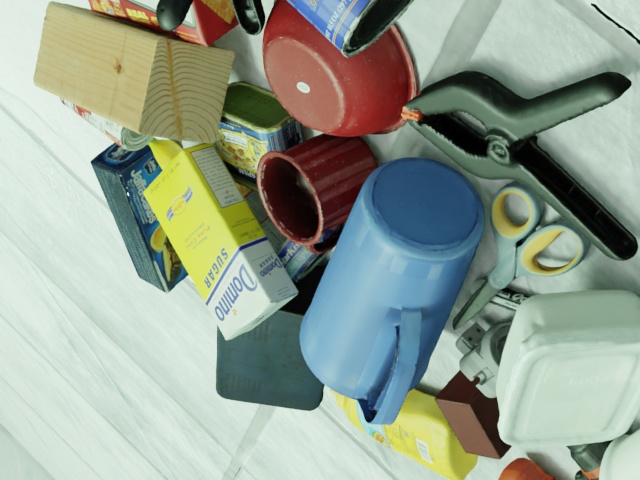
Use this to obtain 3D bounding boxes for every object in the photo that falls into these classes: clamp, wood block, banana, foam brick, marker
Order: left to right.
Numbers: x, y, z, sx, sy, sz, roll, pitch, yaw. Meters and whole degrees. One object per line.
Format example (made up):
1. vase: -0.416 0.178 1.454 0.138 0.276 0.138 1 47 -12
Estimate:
1. wood block: -0.187 -0.166 1.043 0.206 0.090 0.091 26 107 44
2. banana: -0.145 -0.043 1.247 0.070 0.037 0.198 34 152 60
3. clamp: -0.077 -0.243 0.851 0.039 0.120 0.171 12 95 27
4. foam brick: 0.162 0.174 1.075 0.051 0.053 0.078 0 126 53
5. clamp: 0.152 -0.069 0.813 0.210 0.036 0.164 20 141 44
6. marker: 0.187 0.060 0.940 0.121 0.020 0.020 21 141 39

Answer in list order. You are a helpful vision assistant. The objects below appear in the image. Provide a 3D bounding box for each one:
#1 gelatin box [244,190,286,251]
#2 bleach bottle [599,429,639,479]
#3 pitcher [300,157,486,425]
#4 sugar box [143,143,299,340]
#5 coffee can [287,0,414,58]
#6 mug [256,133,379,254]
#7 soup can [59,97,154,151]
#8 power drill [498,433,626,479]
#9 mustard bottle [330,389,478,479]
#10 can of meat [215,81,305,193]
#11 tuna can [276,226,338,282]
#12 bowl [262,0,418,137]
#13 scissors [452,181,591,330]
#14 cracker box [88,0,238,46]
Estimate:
1. gelatin box: -0.066 -0.009 1.123 0.073 0.089 0.030 45 151 4
2. bleach bottle: 0.317 0.153 0.826 0.102 0.068 0.251 25 147 2
3. pitcher: 0.067 0.047 0.966 0.149 0.144 0.243 41 148 17
4. sugar box: -0.100 0.002 1.054 0.093 0.048 0.176 -40 75 45
5. coffee can: 0.003 -0.216 0.768 0.140 0.102 0.103 44 151 6
6. mug: 0.003 -0.042 0.981 0.093 0.081 0.117 25 133 45
7. soup can: -0.232 -0.153 1.194 0.102 0.068 0.068 36 149 20
8. power drill: 0.247 0.231 1.027 0.184 0.057 0.188 47 151 2
9. mustard bottle: 0.086 0.198 1.201 0.192 0.058 0.096 20 141 40
10. can of meat: -0.060 -0.098 1.042 0.102 0.057 0.084 26 143 35
11. tuna can: -0.007 0.001 1.061 0.034 0.086 0.086 43 151 5
12. bowl: 0.003 -0.144 0.903 0.162 0.055 0.162 34 148 24
13. scissors: 0.149 0.014 0.918 0.096 0.016 0.202 55 144 -2
14. cracker box: -0.157 -0.290 0.926 0.164 0.072 0.213 23 142 36
